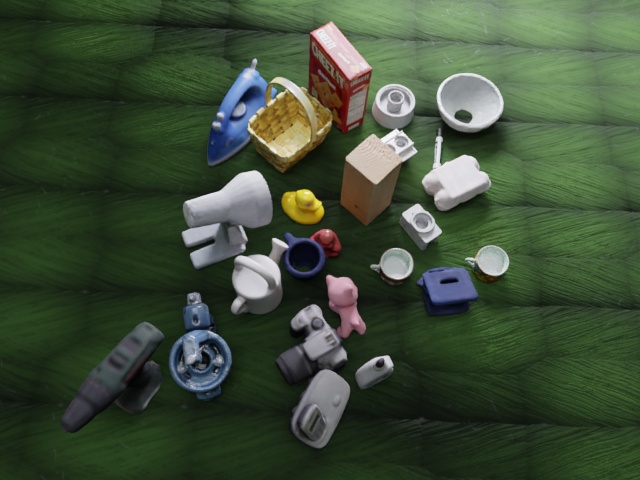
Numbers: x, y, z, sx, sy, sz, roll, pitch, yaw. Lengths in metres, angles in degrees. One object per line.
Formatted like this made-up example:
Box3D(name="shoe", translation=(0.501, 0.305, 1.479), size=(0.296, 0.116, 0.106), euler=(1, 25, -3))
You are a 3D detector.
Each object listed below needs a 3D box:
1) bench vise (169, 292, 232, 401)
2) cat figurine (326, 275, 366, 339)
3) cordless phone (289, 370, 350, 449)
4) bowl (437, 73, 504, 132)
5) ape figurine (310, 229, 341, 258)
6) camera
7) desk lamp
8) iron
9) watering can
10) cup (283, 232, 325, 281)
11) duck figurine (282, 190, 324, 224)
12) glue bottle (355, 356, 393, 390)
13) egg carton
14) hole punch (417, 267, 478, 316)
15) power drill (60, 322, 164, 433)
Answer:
Box3D(name="bench vise", translation=(-0.253, 0.202, 1.123), size=(0.121, 0.220, 0.207), euler=(-26, 71, -12))
Box3D(name="cat figurine", translation=(0.056, 0.135, 1.218), size=(0.067, 0.118, 0.127), euler=(-18, 69, -9))
Box3D(name="cordless phone", translation=(0.000, 0.318, 1.103), size=(0.094, 0.185, 0.148), euler=(23, 68, 8))
Box3D(name="bowl", translation=(0.371, -0.334, 1.449), size=(0.167, 0.075, 0.167), euler=(1, 67, -2))
Box3D(name="ape figurine", translation=(0.012, 0.005, 1.285), size=(0.077, 0.092, 0.076), euler=(23, 68, 8))
Box3D(name="camera", translation=(-0.030, 0.225, 1.187), size=(0.137, 0.101, 0.143), euler=(-30, 71, -13))
Box3D(name="desk lamp", translation=(-0.203, -0.044, 1.231), size=(0.203, 0.213, 0.118), euler=(-23, 70, -11))
Box3D(name="iron", translation=(-0.207, -0.310, 1.380), size=(0.118, 0.141, 0.258), euler=(25, 69, 8))
Box3D(name="watering can", translation=(-0.130, 0.075, 1.195), size=(0.101, 0.194, 0.173), euler=(11, 67, 3))
Box3D(name="cup", translation=(-0.043, 0.044, 1.265), size=(0.092, 0.095, 0.117), euler=(-34, 72, -15))
Box3D(name="duck figurine", translation=(-0.040, -0.088, 1.324), size=(0.104, 0.086, 0.077), euler=(25, 69, 8))
Box3D(name="glue bottle", translation=(0.114, 0.257, 1.140), size=(0.078, 0.173, 0.037), euler=(-23, 70, -11))
Box3D(name="egg carton", translation=(0.325, -0.137, 1.368), size=(0.150, 0.069, 0.107), euler=(-27, 71, -13))
Box3D(name="hole punch", translation=(0.278, 0.106, 1.253), size=(0.108, 0.091, 0.101), euler=(-7, 68, -5))
Box3D(name="power drill", translation=(-0.376, 0.273, 1.095), size=(0.075, 0.208, 0.230), euler=(29, 69, 10))
